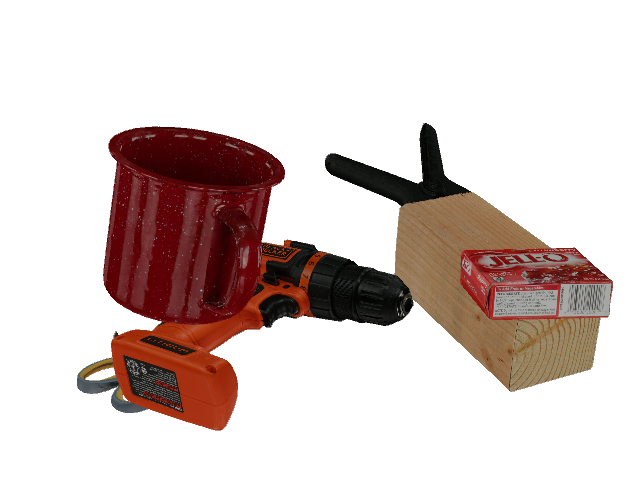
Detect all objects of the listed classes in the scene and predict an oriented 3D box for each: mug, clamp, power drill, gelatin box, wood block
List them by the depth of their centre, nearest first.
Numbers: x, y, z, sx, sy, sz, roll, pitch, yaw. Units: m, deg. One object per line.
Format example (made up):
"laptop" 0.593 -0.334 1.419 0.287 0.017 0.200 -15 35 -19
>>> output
"mug" -0.065 -0.003 0.563 0.093 0.081 0.117 -5 27 -36
"gelatin box" 0.150 0.029 0.752 0.089 0.030 0.073 -1 18 -7
"power drill" -0.047 0.064 0.795 0.185 0.057 0.187 9 31 33
"wood block" 0.159 0.040 0.996 0.090 0.090 0.206 -11 30 -23
"clamp" 0.114 -0.052 1.231 0.164 0.036 0.210 -15 52 -27

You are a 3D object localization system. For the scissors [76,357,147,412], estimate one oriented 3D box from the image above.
"scissors" -0.146 0.130 1.092 0.201 0.016 0.096 -12 31 -28
